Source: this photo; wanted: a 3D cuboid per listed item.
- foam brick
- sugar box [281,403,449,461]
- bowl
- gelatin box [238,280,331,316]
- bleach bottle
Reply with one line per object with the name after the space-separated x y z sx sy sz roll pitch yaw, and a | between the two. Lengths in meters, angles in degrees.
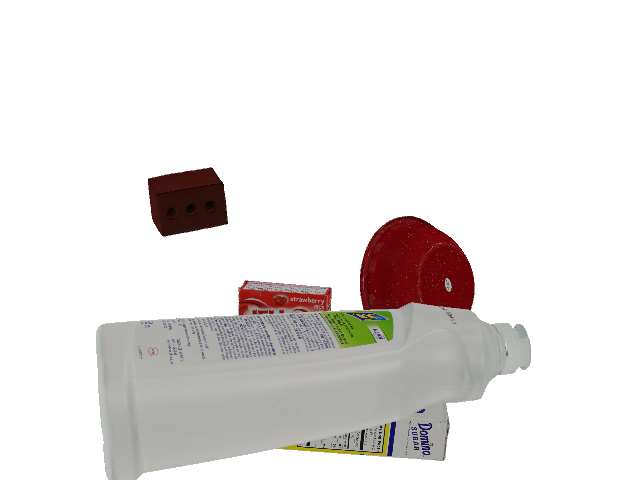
-0.149 -0.044 1.194 0.078 0.053 0.051 -12 29 -14 | foam brick
0.009 0.124 0.838 0.176 0.048 0.093 1 26 0 | sugar box
0.120 0.051 1.176 0.161 0.162 0.055 0 -5 -41 | bowl
-0.035 0.080 1.032 0.089 0.073 0.030 4 16 10 | gelatin box
0.001 0.077 0.612 0.250 0.068 0.102 -5 21 -11 | bleach bottle
